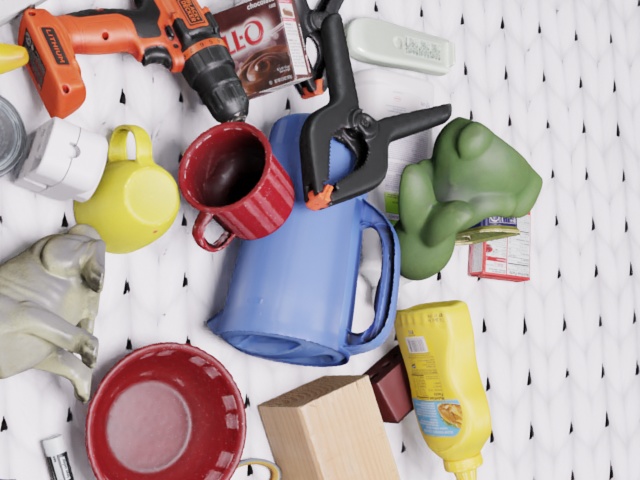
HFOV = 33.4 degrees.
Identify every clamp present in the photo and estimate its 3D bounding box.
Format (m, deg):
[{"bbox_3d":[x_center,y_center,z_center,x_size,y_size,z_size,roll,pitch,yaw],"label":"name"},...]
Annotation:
[{"bbox_3d":[0.045,-0.106,1.041,0.164,0.036,0.210,30,57,-17],"label":"clamp"},{"bbox_3d":[-0.001,-0.241,1.161,0.120,0.039,0.171,-9,94,-26],"label":"clamp"}]

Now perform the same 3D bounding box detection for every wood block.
[{"bbox_3d":[0.023,0.250,1.086,0.090,0.090,0.206,-19,94,-32],"label":"wood block"}]

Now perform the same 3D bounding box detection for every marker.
[{"bbox_3d":[-0.230,0.239,0.979,0.020,0.020,0.121,-16,92,-31],"label":"marker"}]

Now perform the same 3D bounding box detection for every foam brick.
[{"bbox_3d":[0.084,0.155,1.155,0.078,0.053,0.051,-37,103,-30],"label":"foam brick"}]

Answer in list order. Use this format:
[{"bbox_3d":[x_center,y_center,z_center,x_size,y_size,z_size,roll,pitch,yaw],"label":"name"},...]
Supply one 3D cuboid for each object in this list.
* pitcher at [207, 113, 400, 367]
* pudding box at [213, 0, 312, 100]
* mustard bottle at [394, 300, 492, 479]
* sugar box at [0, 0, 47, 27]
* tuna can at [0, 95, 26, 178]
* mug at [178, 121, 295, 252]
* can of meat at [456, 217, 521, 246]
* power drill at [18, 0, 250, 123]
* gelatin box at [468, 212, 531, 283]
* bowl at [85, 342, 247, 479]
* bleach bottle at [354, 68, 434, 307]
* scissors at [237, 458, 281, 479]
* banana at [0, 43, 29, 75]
[{"bbox_3d":[-0.007,0.001,1.069,0.149,0.145,0.243,18,72,-22],"label":"pitcher"},{"bbox_3d":[-0.070,-0.189,1.071,0.039,0.114,0.090,-16,93,-60],"label":"pudding box"},{"bbox_3d":[0.131,0.160,1.094,0.058,0.096,0.191,-13,91,-33],"label":"mustard bottle"},{"bbox_3d":[-0.323,-0.282,0.970,0.093,0.048,0.176,-40,103,-29],"label":"sugar box"},{"bbox_3d":[-0.310,-0.093,0.962,0.086,0.034,0.086,4,82,-30],"label":"tuna can"},{"bbox_3d":[-0.079,-0.041,0.996,0.117,0.093,0.081,-62,151,-13],"label":"mug"},{"bbox_3d":[0.175,-0.042,1.205,0.057,0.102,0.084,4,80,-35],"label":"can of meat"},{"bbox_3d":[-0.175,-0.170,1.011,0.187,0.057,0.184,-18,68,-32],"label":"power drill"},{"bbox_3d":[0.213,0.003,1.263,0.073,0.030,0.089,8,80,-31],"label":"gelatin box"},{"bbox_3d":[-0.152,0.178,1.010,0.161,0.055,0.162,4,82,-30],"label":"bowl"},{"bbox_3d":[0.071,-0.054,1.168,0.102,0.068,0.251,8,82,-31],"label":"bleach bottle"},{"bbox_3d":[-0.122,0.273,1.040,0.201,0.016,0.096,-15,92,-31],"label":"scissors"},{"bbox_3d":[-0.352,-0.136,0.927,0.197,0.070,0.037,-33,144,-35],"label":"banana"}]
